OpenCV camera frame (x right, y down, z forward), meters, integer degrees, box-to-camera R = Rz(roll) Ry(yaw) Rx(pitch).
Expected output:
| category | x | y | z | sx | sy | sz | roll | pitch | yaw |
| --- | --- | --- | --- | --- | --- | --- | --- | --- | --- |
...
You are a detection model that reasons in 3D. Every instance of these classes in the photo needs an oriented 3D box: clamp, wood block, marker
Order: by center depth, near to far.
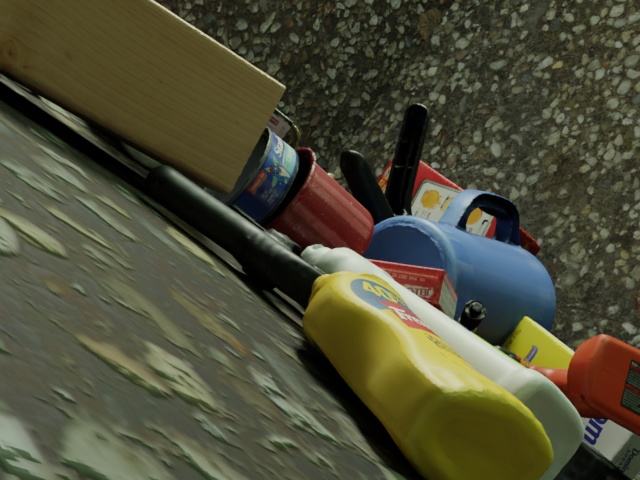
| category | x | y | z | sx | sy | sz | roll | pitch | yaw |
| --- | --- | --- | --- | --- | --- | --- | --- | --- | --- |
| clamp | -0.034 | 0.011 | 0.729 | 0.171 | 0.039 | 0.120 | 37 | 7 | 16 |
| wood block | -0.140 | -0.121 | 0.736 | 0.205 | 0.091 | 0.090 | 29 | -2 | -32 |
| marker | 0.120 | 0.086 | 0.921 | 0.020 | 0.020 | 0.121 | 39 | -29 | 14 |
| clamp | 0.072 | -0.025 | 1.060 | 0.036 | 0.210 | 0.164 | 11 | 34 | 27 |

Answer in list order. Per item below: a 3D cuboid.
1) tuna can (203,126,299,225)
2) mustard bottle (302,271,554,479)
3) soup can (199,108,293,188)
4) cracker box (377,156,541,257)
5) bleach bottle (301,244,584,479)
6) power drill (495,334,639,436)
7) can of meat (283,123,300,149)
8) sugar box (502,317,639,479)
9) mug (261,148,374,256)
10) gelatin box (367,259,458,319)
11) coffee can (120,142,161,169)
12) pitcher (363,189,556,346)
| category | x | y | z | sx | sy | sz | roll | pitch | yaw |
| --- | --- | --- | --- | --- | --- | --- | --- | --- | --- |
| tuna can | -0.056 | -0.046 | 0.837 | 0.033 | 0.086 | 0.086 | 38 | 3 | -24 |
| mustard bottle | 0.041 | 0.066 | 0.587 | 0.096 | 0.058 | 0.192 | 32 | 6 | -33 |
| soup can | -0.080 | -0.085 | 0.959 | 0.068 | 0.102 | 0.068 | 37 | 3 | -3 |
| cracker box | 0.128 | 0.013 | 1.254 | 0.072 | 0.164 | 0.214 | 30 | 7 | -47 |
| bleach bottle | 0.060 | 0.067 | 0.724 | 0.251 | 0.068 | 0.102 | 38 | -3 | 45 |
| power drill | 0.165 | 0.104 | 0.827 | 0.184 | 0.057 | 0.188 | 25 | -15 | -29 |
| can of meat | -0.076 | -0.092 | 1.102 | 0.057 | 0.102 | 0.084 | 37 | 2 | -23 |
| sugar box | 0.217 | 0.151 | 0.954 | 0.048 | 0.093 | 0.176 | 34 | 5 | -34 |
| mug | -0.017 | -0.014 | 0.875 | 0.081 | 0.093 | 0.117 | 41 | -21 | -25 |
| gelatin box | 0.068 | 0.043 | 0.855 | 0.073 | 0.030 | 0.089 | 9 | -14 | 17 |
| coffee can | -0.141 | -0.127 | 0.906 | 0.102 | 0.103 | 0.140 | 35 | 4 | -33 |
| pitcher | 0.128 | 0.039 | 1.023 | 0.242 | 0.145 | 0.149 | 19 | 41 | -59 |
